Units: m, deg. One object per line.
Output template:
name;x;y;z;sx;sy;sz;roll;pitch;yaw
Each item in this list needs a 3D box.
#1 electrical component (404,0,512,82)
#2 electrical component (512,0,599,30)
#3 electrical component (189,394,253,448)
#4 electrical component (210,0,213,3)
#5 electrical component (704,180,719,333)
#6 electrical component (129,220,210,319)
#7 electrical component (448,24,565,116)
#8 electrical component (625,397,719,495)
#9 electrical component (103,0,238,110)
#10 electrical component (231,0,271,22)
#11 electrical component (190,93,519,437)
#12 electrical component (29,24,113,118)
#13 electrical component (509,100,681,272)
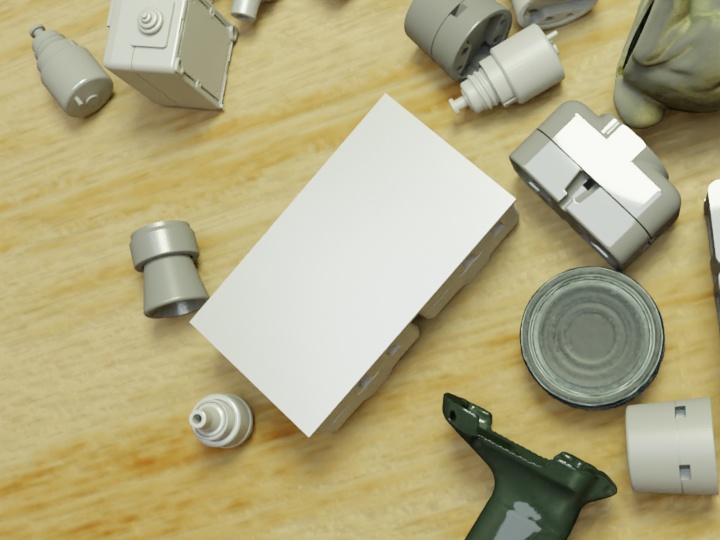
electrical component;0.062;-0.157;0.689;0.047;0.055;0.055;44;93;20
electrical component;0.119;-0.186;0.679;0.055;0.055;0.047;-19;73;11
electrical component;-0.092;0.095;0.683;0.035;0.061;0.035;-2;80;14
electrical component;-0.117;-0.236;0.749;0.056;0.050;0.089;16;85;17
electrical component;0.250;0.022;0.607;0.089;0.062;0.150;-6;80;13
electrical component;-0.127;0.000;0.717;0.045;0.045;0.055;-18;77;11
electrical component;0.093;-0.123;0.682;0.078;0.040;0.040;-30;75;9
electrical component;0.179;0.102;0.617;0.047;0.055;0.055;-5;80;17
electrical component;-0.131;-0.151;0.715;0.061;0.096;0.061;7;82;16
electrical component;-0.073;-0.202;0.736;0.043;0.043;0.062;12;85;16
electrical component;0.000;0.000;0.676;0.105;0.060;0.186;42;93;17
electrical component;-0.209;-0.144;0.763;0.040;0.040;0.078;-41;74;5
electrical component;0.145;-0.054;0.650;0.059;0.054;0.095;-44;74;4
